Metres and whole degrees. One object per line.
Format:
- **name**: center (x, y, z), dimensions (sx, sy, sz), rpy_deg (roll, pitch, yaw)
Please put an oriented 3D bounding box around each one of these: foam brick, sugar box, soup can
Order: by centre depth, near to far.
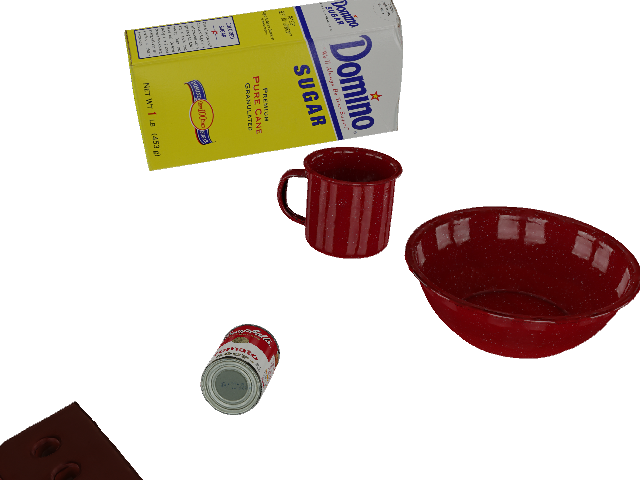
- **foam brick**: center (-0.118, 0.129, 0.519), dimensions (0.052, 0.051, 0.078), rpy_deg (-29, 42, -26)
- **sugar box**: center (-0.035, -0.104, 0.709), dimensions (0.176, 0.048, 0.093), rpy_deg (-9, -42, -6)
- **soup can**: center (-0.087, 0.140, 1.166), dimensions (0.068, 0.068, 0.102), rpy_deg (0, 15, 9)

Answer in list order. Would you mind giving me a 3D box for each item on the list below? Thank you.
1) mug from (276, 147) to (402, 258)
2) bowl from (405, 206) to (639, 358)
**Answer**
- **mug**: center (0.016, -0.036, 1.015), dimensions (0.117, 0.081, 0.093), rpy_deg (7, 26, 7)
- **bowl**: center (0.138, 0.035, 0.747), dimensions (0.162, 0.055, 0.162), rpy_deg (1, 28, -1)
